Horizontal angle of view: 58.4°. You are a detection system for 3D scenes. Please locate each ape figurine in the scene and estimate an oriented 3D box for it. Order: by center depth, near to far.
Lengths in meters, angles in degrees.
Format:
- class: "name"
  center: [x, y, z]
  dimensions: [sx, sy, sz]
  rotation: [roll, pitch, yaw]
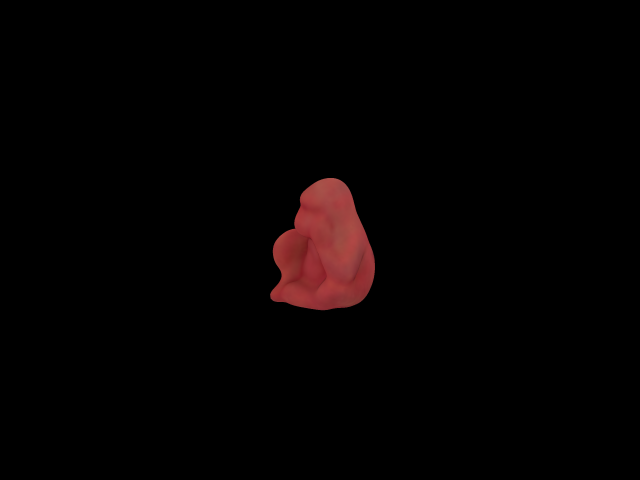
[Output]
- class: "ape figurine"
  center: [0.004, 0.001, 0.400]
  dimensions: [0.076, 0.092, 0.077]
  rotation: [-8, 24, -18]
